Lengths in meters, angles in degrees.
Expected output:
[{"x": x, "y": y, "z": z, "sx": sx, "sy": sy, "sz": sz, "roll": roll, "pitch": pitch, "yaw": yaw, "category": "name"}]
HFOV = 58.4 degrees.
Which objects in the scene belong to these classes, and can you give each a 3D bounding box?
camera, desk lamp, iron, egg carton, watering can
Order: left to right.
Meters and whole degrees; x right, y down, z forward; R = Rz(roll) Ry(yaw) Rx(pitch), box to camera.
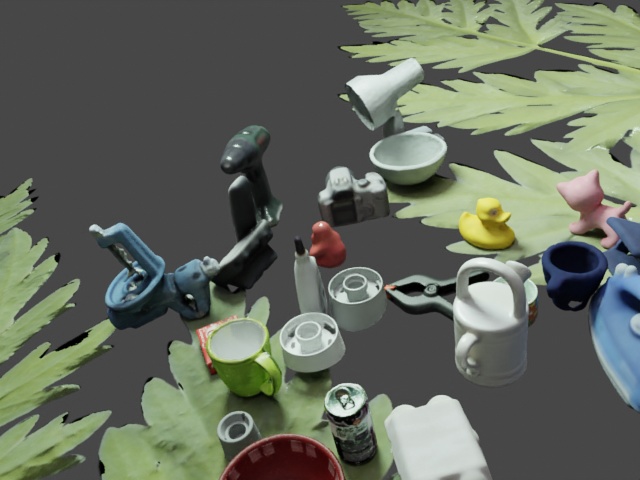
[{"x": 0.064, "y": -0.109, "z": 1.198, "sx": 0.143, "sy": 0.101, "sz": 0.136, "roll": -11, "pitch": 36, "yaw": 2, "category": "camera"}, {"x": 0.172, "y": -0.300, "z": 1.328, "sx": 0.203, "sy": 0.214, "sz": 0.117, "roll": -21, "pitch": 37, "yaw": -12, "category": "desk lamp"}, {"x": 0.144, "y": 0.263, "z": 0.698, "sx": 0.107, "sy": 0.069, "sz": 0.150, "roll": -14, "pitch": 36, "yaw": -2, "category": "egg carton"}, {"x": 0.236, "y": 0.097, "z": 0.789, "sx": 0.100, "sy": 0.194, "sz": 0.173, "roll": 3, "pitch": 39, "yaw": 20, "category": "watering can"}, {"x": 0.433, "y": 0.111, "z": 0.757, "sx": 0.118, "sy": 0.142, "sz": 0.258, "roll": -12, "pitch": 36, "yaw": 0, "category": "iron"}]

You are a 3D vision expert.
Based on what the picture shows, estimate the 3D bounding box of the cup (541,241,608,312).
[{"x": 0.376, "y": 0.070, "z": 0.869, "sx": 0.091, "sy": 0.095, "sz": 0.118, "roll": 23, "pitch": 49, "yaw": 39, "category": "cup"}]

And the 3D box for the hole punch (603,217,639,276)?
[{"x": 0.514, "y": 0.012, "z": 0.911, "sx": 0.101, "sy": 0.091, "sz": 0.108, "roll": -10, "pitch": 36, "yaw": 3, "category": "hole punch"}]

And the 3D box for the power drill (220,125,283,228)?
[{"x": -0.139, "y": -0.130, "z": 1.193, "sx": 0.075, "sy": 0.209, "sz": 0.229, "roll": -5, "pitch": 37, "yaw": 11, "category": "power drill"}]

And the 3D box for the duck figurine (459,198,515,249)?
[{"x": 0.303, "y": -0.039, "z": 1.045, "sx": 0.104, "sy": 0.086, "sz": 0.078, "roll": 20, "pitch": 47, "yaw": 37, "category": "duck figurine"}]

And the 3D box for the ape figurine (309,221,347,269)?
[{"x": 0.010, "y": 0.004, "z": 1.068, "sx": 0.078, "sy": 0.092, "sz": 0.075, "roll": -32, "pitch": 40, "yaw": -25, "category": "ape figurine"}]

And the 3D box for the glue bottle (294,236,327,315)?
[{"x": -0.019, "y": 0.063, "z": 0.926, "sx": 0.037, "sy": 0.173, "sz": 0.078, "roll": -6, "pitch": 36, "yaw": 9, "category": "glue bottle"}]

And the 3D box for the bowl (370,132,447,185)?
[{"x": 0.195, "y": -0.169, "z": 1.262, "sx": 0.167, "sy": 0.075, "sz": 0.167, "roll": -8, "pitch": 36, "yaw": 6, "category": "bowl"}]

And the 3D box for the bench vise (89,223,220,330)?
[{"x": -0.290, "y": 0.045, "z": 0.990, "sx": 0.208, "sy": 0.220, "sz": 0.121, "roll": -24, "pitch": 38, "yaw": -16, "category": "bench vise"}]

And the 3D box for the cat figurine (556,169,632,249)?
[{"x": 0.480, "y": -0.063, "z": 1.000, "sx": 0.067, "sy": 0.118, "sz": 0.127, "roll": -32, "pitch": 40, "yaw": -25, "category": "cat figurine"}]

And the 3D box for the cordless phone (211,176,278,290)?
[{"x": -0.157, "y": -0.014, "z": 1.061, "sx": 0.094, "sy": 0.185, "sz": 0.148, "roll": 7, "pitch": 40, "yaw": 24, "category": "cordless phone"}]
